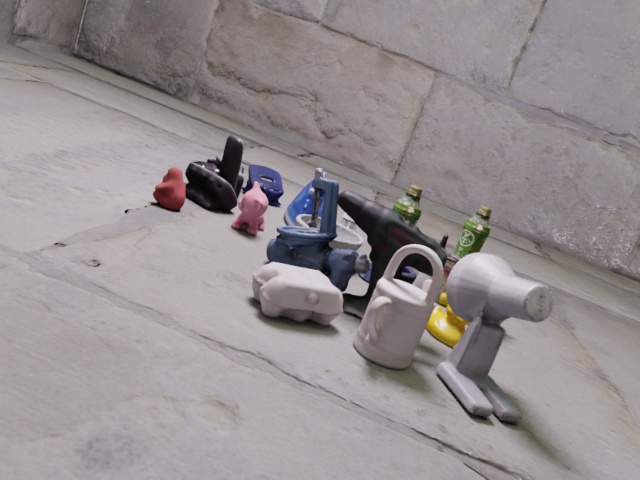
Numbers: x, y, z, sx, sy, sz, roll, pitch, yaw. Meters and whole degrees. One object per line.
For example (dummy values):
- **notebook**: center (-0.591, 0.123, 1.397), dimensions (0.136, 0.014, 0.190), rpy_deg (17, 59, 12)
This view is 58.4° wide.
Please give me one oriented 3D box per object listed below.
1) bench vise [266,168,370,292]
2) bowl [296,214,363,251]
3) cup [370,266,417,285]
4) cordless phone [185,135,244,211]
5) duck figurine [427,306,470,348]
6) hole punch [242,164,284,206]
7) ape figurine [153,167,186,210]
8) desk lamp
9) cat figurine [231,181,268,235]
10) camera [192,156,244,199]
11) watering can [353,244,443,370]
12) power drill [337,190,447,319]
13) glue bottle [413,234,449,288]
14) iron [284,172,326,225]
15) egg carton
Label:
- **bench vise**: center (0.015, -0.016, 1.117), dimensions (0.207, 0.220, 0.122), rpy_deg (23, 14, 7)
- **bowl**: center (0.012, 0.005, 1.331), dimensions (0.167, 0.075, 0.167), rpy_deg (20, 14, -5)
- **cup**: center (0.134, 0.088, 1.157), dimensions (0.092, 0.095, 0.117), rpy_deg (19, 14, -8)
- **cordless phone**: center (-0.251, -0.176, 1.397), dimensions (0.147, 0.185, 0.094), rpy_deg (28, 16, 26)
- **duck figurine**: center (0.259, 0.152, 1.118), dimensions (0.078, 0.086, 0.104), rpy_deg (12, 17, -32)
- **hole punch**: center (-0.158, -0.159, 1.657), dimensions (0.109, 0.091, 0.100), rpy_deg (13, 16, -29)
- **ape figurine**: center (-0.327, -0.118, 1.267), dimensions (0.078, 0.092, 0.075), rpy_deg (6, 21, -46)
- **desk lamp**: center (0.277, 0.142, 0.920), dimensions (0.118, 0.213, 0.202), rpy_deg (15, 15, -21)
- **cat figurine**: center (-0.150, -0.077, 1.313), dimensions (0.067, 0.118, 0.128), rpy_deg (21, 14, 1)
- **camera**: center (-0.286, -0.183, 1.545), dimensions (0.137, 0.101, 0.142), rpy_deg (10, 18, -37)
- **watering can**: center (0.135, 0.098, 0.923), dimensions (0.100, 0.194, 0.173), rpy_deg (24, 15, 13)
- **power drill**: center (0.106, 0.041, 1.061), dimensions (0.229, 0.208, 0.076), rpy_deg (23, 14, 6)
- **glue bottle**: center (0.237, 0.067, 1.220), dimensions (0.037, 0.173, 0.078), rpy_deg (27, 15, 22)
- **iron**: center (-0.023, -0.109, 1.561), dimensions (0.118, 0.141, 0.258), rpy_deg (21, 14, 1)
- **egg carton**: center (-0.037, 0.091, 0.957), dimensions (0.151, 0.069, 0.107), rpy_deg (13, 16, -30)
